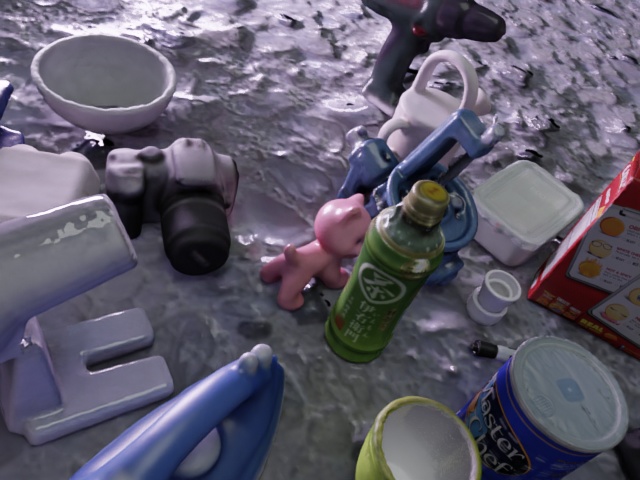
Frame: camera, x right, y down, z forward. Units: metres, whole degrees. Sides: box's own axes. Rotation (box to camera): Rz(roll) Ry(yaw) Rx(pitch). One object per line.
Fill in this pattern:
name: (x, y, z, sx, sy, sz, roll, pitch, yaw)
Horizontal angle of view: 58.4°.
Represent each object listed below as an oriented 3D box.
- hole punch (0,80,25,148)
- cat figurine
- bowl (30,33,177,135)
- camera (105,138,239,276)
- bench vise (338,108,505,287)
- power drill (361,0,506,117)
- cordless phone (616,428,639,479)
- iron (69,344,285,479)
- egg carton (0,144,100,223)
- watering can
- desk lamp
hole punch: (-0.382, -0.116, 0.611, 0.101, 0.091, 0.108, 5, 48, -15)
cat figurine: (0.006, 0.002, 0.619, 0.128, 0.118, 0.067, -25, 61, -34)
bowl: (-0.268, -0.185, 0.723, 0.167, 0.075, 0.167, 10, 47, -10)
camera: (-0.152, -0.037, 0.612, 0.143, 0.101, 0.136, -2, 50, -21)
bench vise: (0.104, -0.072, 0.649, 0.207, 0.220, 0.122, 34, 48, 12)
power drill: (0.146, -0.291, 0.868, 0.229, 0.208, 0.076, 40, 49, 18)
cordless phone: (0.377, 0.199, 0.523, 0.094, 0.185, 0.147, 3, 49, -16)
iron: (-0.096, 0.151, 0.434, 0.118, 0.141, 0.259, 35, 48, 13)
egg carton: (-0.289, -0.032, 0.582, 0.107, 0.069, 0.150, 8, 48, -12)
watering can: (0.153, -0.164, 0.766, 0.100, 0.194, 0.173, 35, 48, 14)
desk lamp: (-0.217, 0.059, 0.425, 0.204, 0.213, 0.117, -15, 56, -29)
